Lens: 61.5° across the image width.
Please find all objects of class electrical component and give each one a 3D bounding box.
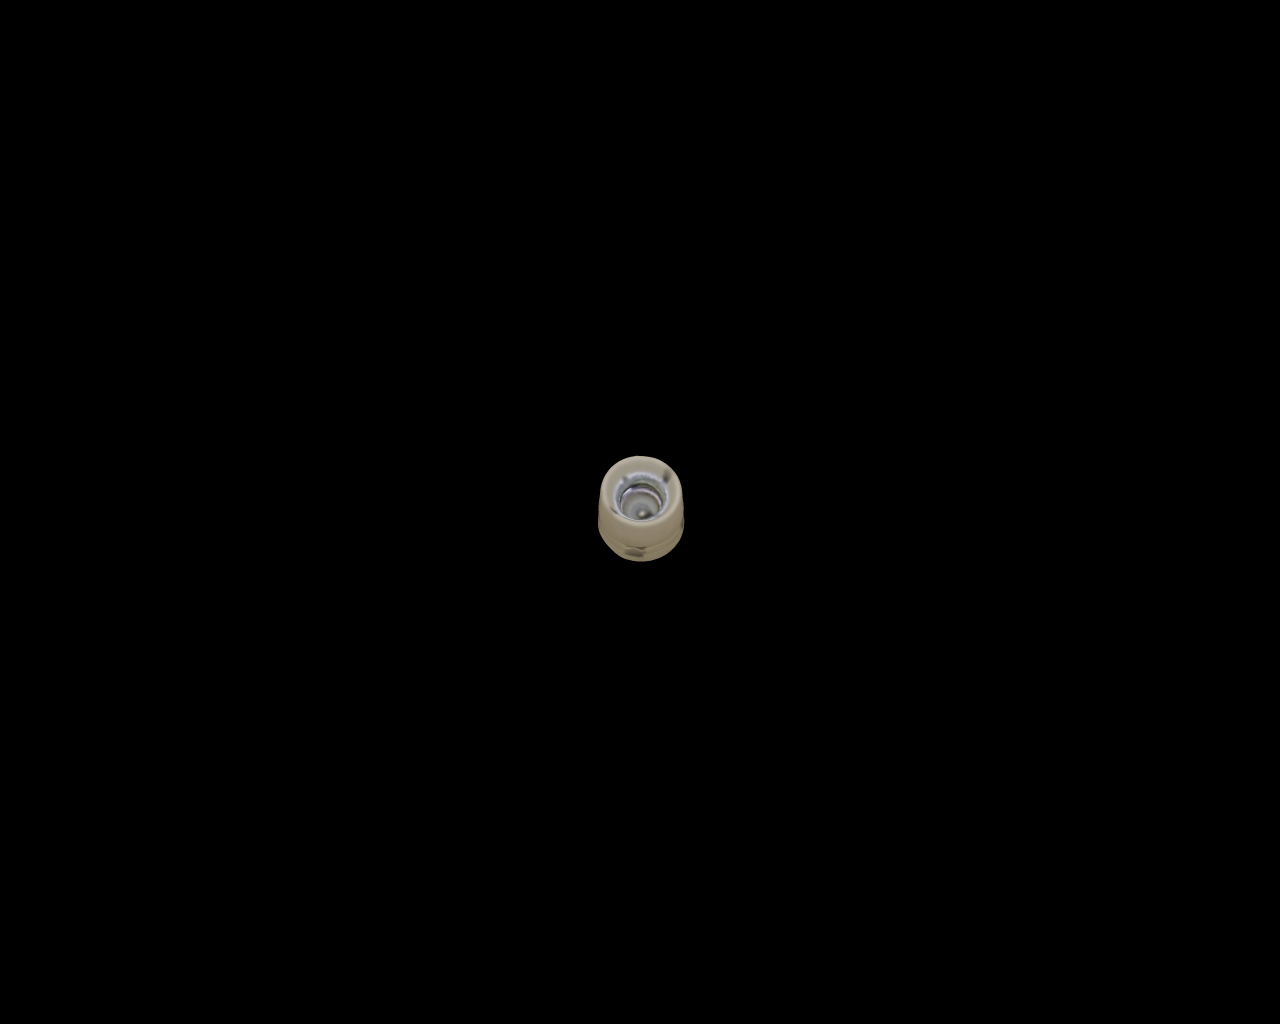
[{"bbox_3d":[0.001,-0.003,0.650,0.055,0.055,0.047,0,-26,0],"label":"electrical component"}]
